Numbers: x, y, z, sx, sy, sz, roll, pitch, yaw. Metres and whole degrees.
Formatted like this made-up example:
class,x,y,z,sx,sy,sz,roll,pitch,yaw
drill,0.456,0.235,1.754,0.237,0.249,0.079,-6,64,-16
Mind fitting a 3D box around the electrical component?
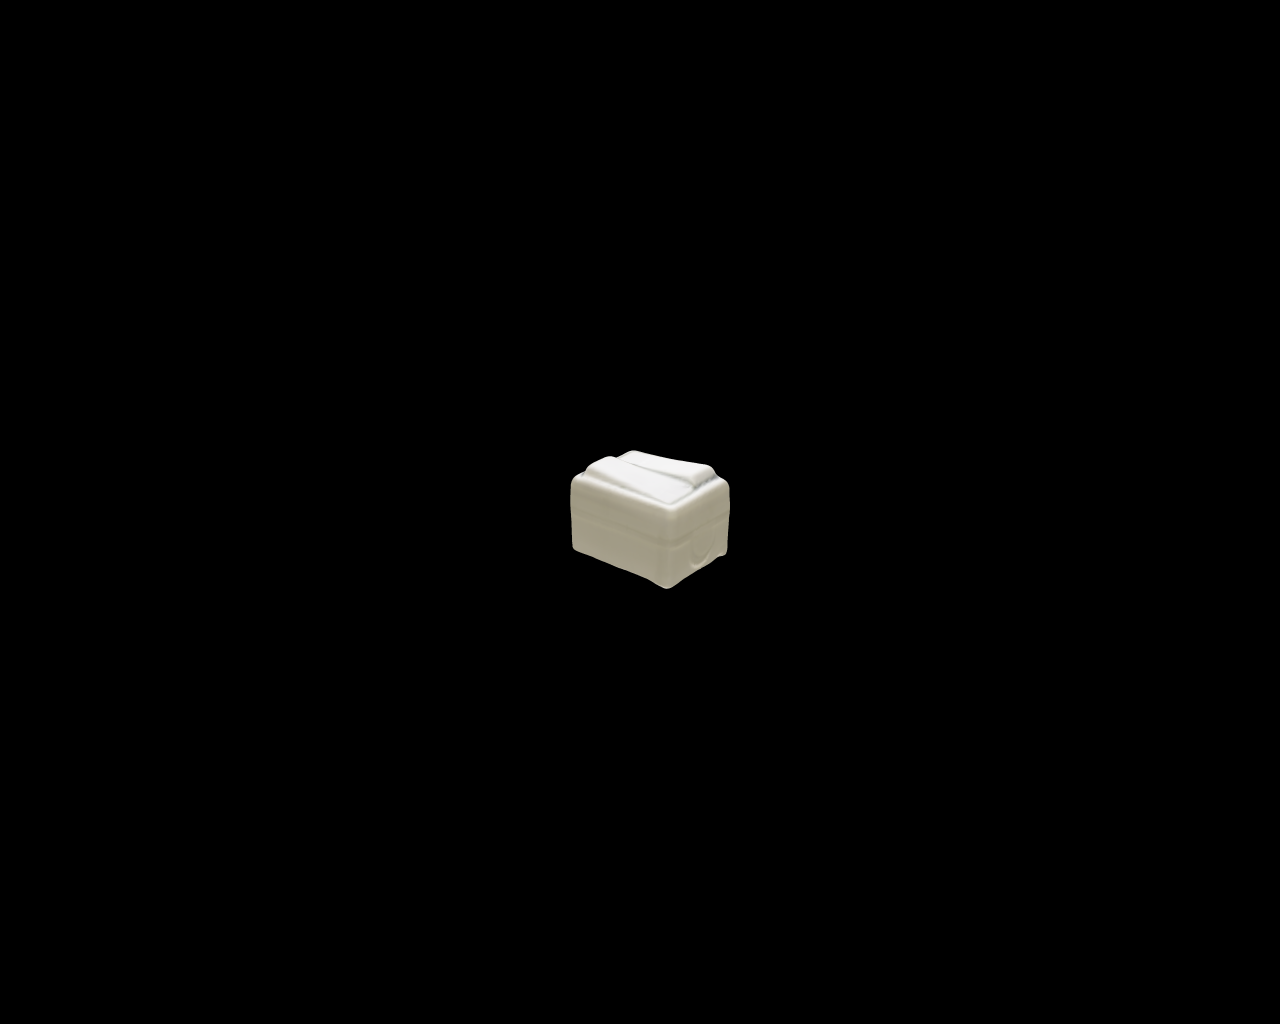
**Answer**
class,x,y,z,sx,sy,sz,roll,pitch,yaw
electrical component,0.001,-0.003,0.650,0.096,0.061,0.062,20,32,36
